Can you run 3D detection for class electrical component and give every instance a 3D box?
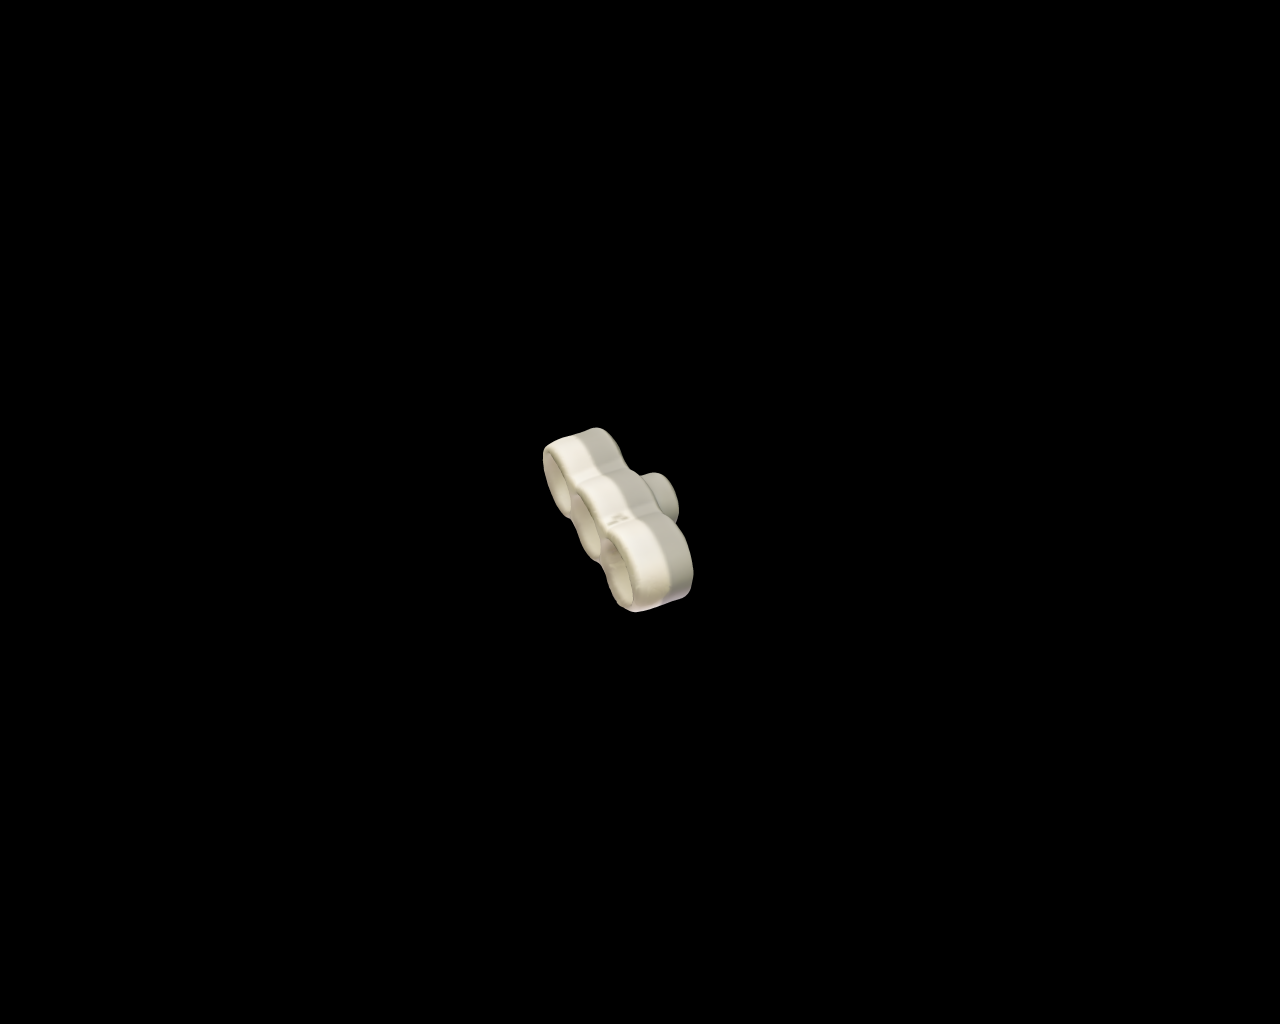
[{"bbox_3d":[0.001,-0.003,0.650,0.074,0.052,0.138,-19,46,-19],"label":"electrical component"}]
